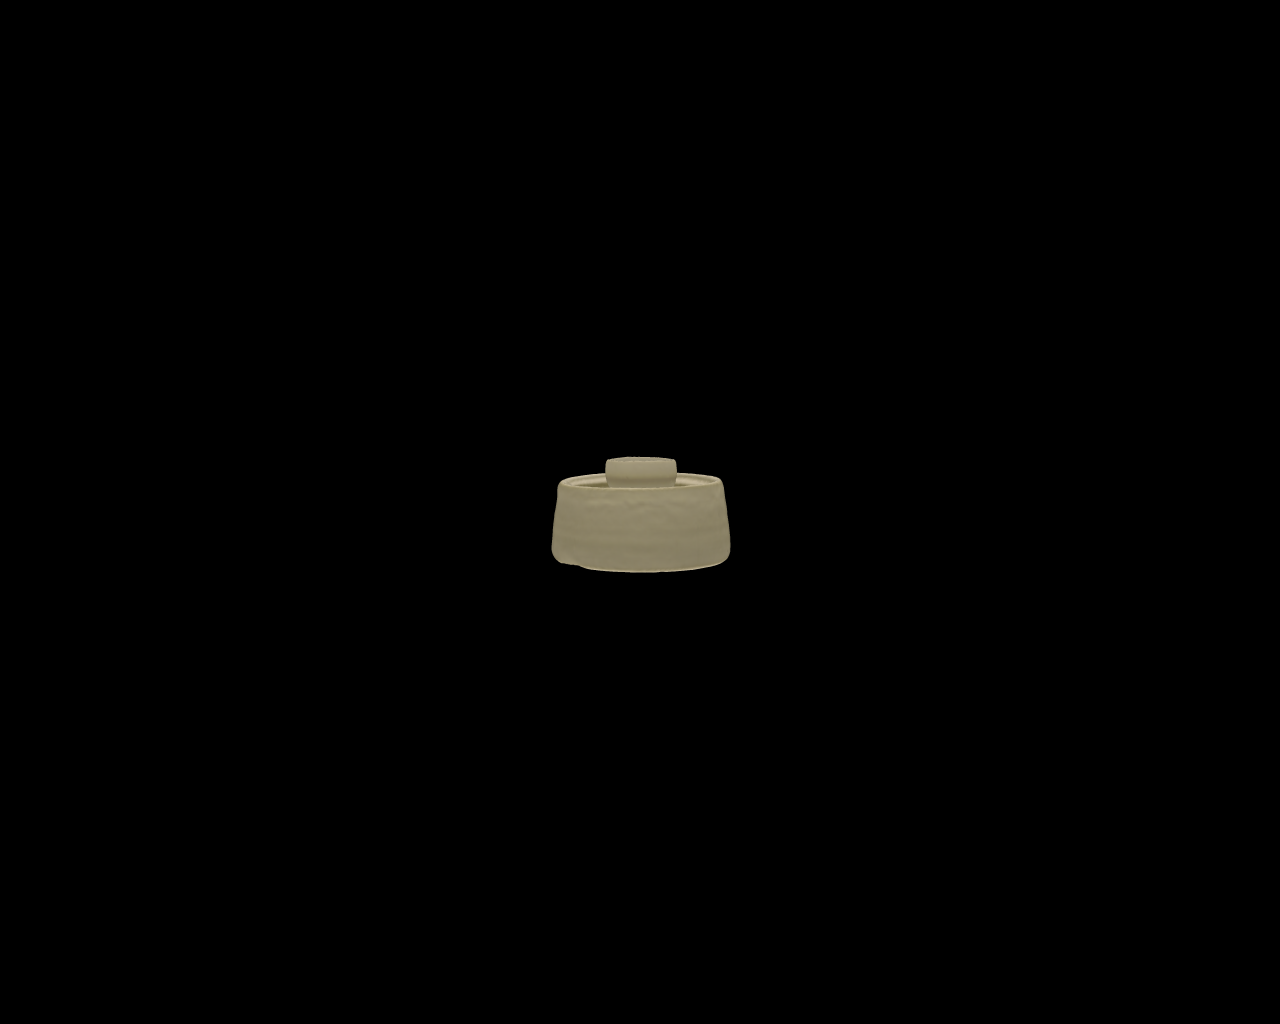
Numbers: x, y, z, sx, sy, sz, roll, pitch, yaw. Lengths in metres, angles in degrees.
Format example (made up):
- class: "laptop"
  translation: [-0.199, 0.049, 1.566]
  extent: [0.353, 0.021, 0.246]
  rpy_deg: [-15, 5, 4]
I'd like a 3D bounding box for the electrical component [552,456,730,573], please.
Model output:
- class: "electrical component"
  translation: [0.001, -0.003, 0.650]
  extent: [0.108, 0.060, 0.108]
  rpy_deg: [0, 8, 0]
